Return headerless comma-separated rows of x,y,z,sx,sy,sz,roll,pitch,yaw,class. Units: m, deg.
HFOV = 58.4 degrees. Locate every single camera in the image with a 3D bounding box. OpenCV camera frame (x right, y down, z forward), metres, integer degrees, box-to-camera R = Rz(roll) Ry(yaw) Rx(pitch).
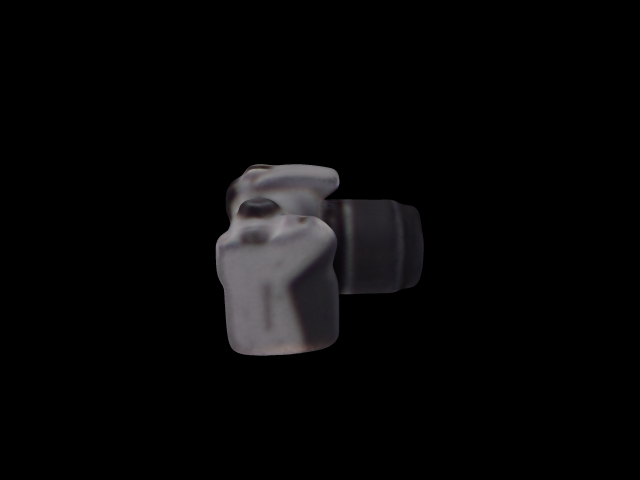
0.004,0.001,0.400,0.137,0.101,0.143,-1,19,-2,camera
